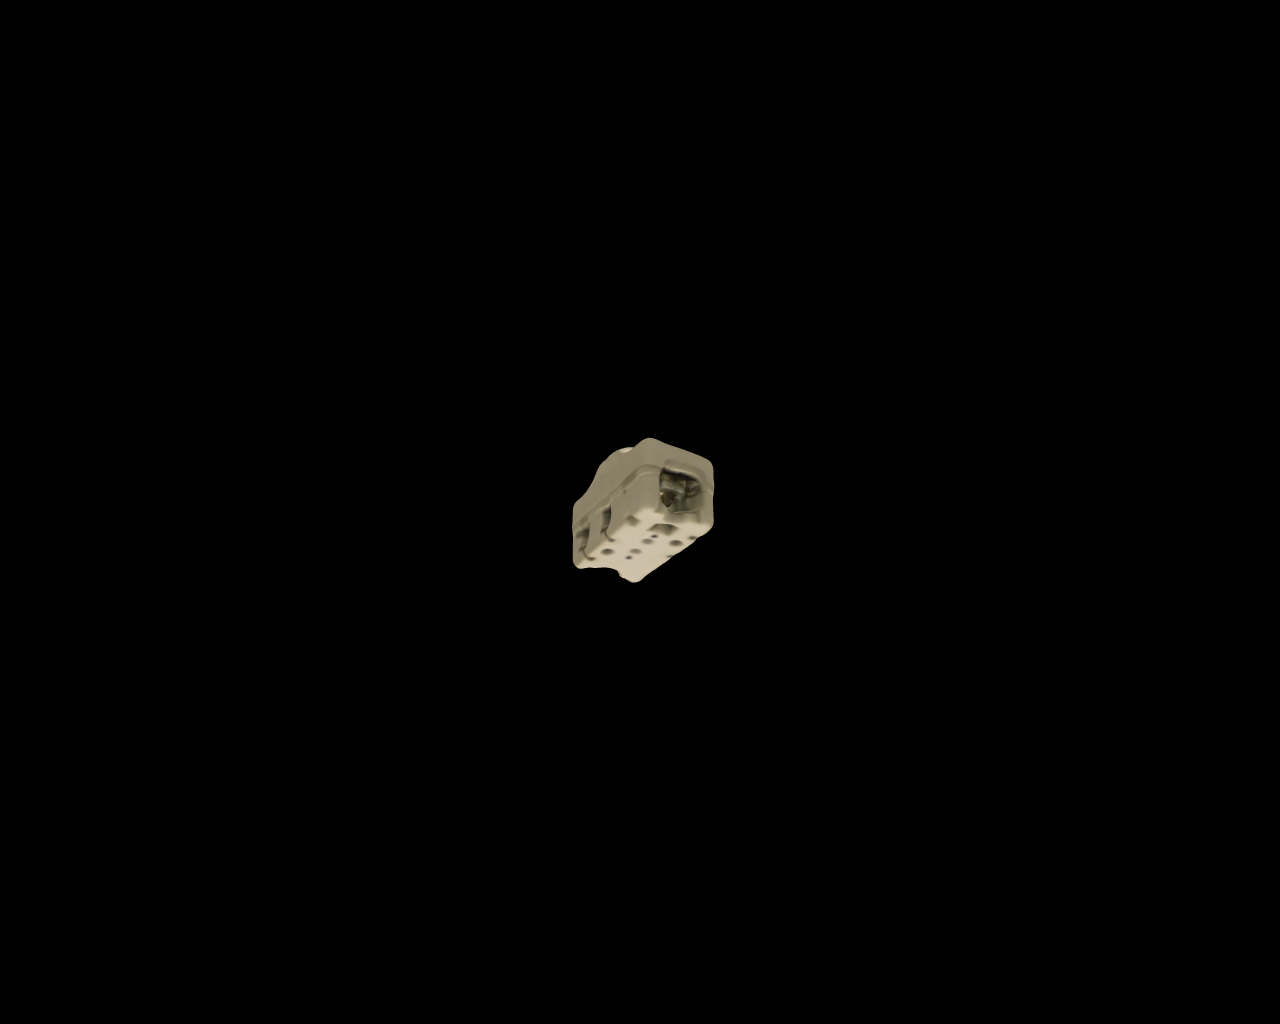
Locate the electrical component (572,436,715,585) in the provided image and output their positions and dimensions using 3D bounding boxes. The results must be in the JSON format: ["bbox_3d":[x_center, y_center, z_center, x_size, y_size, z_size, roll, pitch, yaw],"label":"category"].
[{"bbox_3d":[0.001,-0.003,0.650,0.050,0.056,0.089,18,-35,-27],"label":"electrical component"}]
